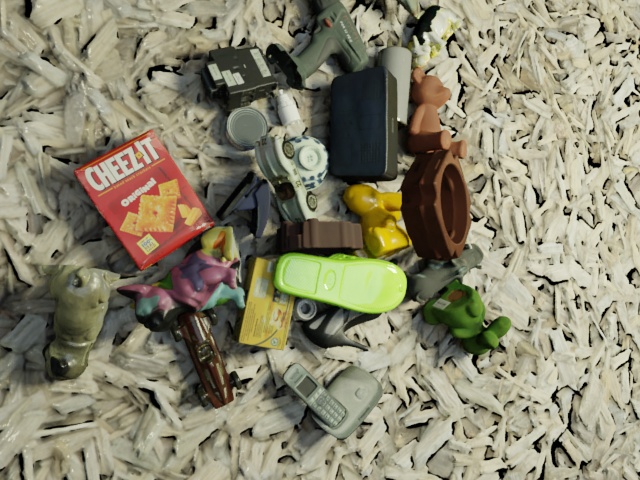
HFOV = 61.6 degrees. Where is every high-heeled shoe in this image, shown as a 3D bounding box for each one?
[{"bbox_3d":[0.067,0.125,1.144,0.145,0.086,0.249,22,62,9],"label":"high-heeled shoe"}]

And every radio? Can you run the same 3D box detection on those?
[{"bbox_3d":[0.092,-0.237,1.134,0.131,0.073,0.229,-2,83,25],"label":"radio"}]

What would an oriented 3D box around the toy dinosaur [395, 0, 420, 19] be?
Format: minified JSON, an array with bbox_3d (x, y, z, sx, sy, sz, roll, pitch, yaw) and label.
[{"bbox_3d":[0.055,-0.618,1.158,0.405,0.192,0.131,21,113,-3],"label":"toy dinosaur"}]

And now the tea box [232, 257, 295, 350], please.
[{"bbox_3d":[-0.106,0.126,1.069,0.098,0.068,0.169,16,82,-18],"label":"tea box"}]

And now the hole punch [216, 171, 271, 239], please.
[{"bbox_3d":[-0.133,-0.068,1.047,0.092,0.142,0.115,35,89,-12],"label":"hole punch"}]

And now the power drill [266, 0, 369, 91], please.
[{"bbox_3d":[-0.017,-0.432,1.148,0.207,0.086,0.232,-43,101,-24],"label":"power drill"}]

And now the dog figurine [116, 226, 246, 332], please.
[{"bbox_3d":[-0.256,0.073,1.000,0.219,0.108,0.191,-9,59,-4],"label":"dog figurine"}]

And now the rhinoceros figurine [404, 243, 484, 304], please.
[{"bbox_3d":[0.272,0.068,1.185,0.190,0.112,0.073,-30,96,-11],"label":"rhinoceros figurine"}]

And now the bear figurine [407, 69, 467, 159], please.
[{"bbox_3d":[0.262,-0.285,1.207,0.120,0.132,0.195,16,83,-48],"label":"bear figurine"}]

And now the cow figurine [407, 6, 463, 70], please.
[{"bbox_3d":[0.247,-0.470,1.243,0.098,0.068,0.167,40,71,-6],"label":"cow figurine"}]

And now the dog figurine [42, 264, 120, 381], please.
[{"bbox_3d":[-0.416,0.143,0.910,0.121,0.172,0.190,7,76,-8],"label":"dog figurine"}]

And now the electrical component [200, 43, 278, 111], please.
[{"bbox_3d":[-0.167,-0.326,1.074,0.134,0.058,0.115,-18,70,-20],"label":"electrical component"}]

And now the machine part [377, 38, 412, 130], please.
[{"bbox_3d":[0.161,-0.335,1.197,0.079,0.079,0.243,8,82,-19],"label":"machine part"}]

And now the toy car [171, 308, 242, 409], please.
[{"bbox_3d":[-0.218,0.226,1.032,0.089,0.053,0.202,-21,91,-23],"label":"toy car"}]

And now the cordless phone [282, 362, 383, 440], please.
[{"bbox_3d":[0.023,0.296,1.097,0.184,0.089,0.146,46,73,-6],"label":"cordless phone"}]

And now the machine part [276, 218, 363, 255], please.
[{"bbox_3d":[-0.002,-0.003,1.065,0.179,0.179,0.056,1,82,-19],"label":"machine part"}]

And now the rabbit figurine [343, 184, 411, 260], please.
[{"bbox_3d":[0.121,-0.050,1.145,0.162,0.122,0.173,-23,75,-22],"label":"rabbit figurine"}]

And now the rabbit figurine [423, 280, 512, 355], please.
[{"bbox_3d":[0.343,0.185,1.194,0.121,0.159,0.170,-45,116,-26],"label":"rabbit figurine"}]

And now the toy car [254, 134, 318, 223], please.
[{"bbox_3d":[-0.068,-0.117,1.079,0.056,0.074,0.201,-45,117,-44],"label":"toy car"}]

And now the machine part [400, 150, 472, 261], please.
[{"bbox_3d":[0.249,-0.073,1.146,0.201,0.087,0.201,63,39,-29],"label":"machine part"}]
